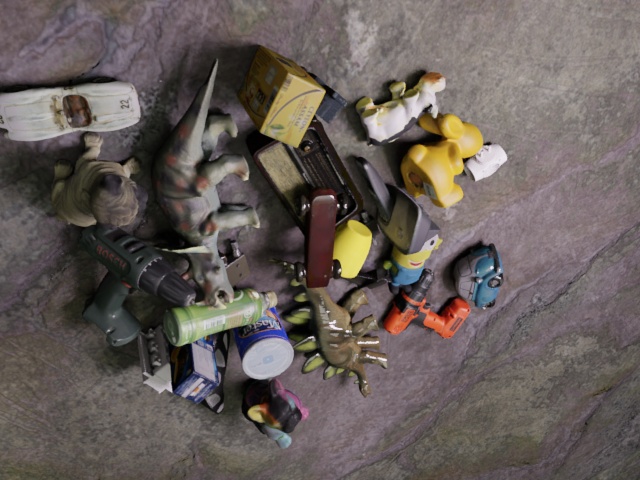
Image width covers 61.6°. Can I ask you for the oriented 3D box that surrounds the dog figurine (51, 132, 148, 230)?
[{"bbox_3d":[-0.342,-0.053,0.807,0.121,0.191,0.172,22,113,-32],"label":"dog figurine"}]

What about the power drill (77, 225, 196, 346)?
[{"bbox_3d":[-0.326,0.090,0.915,0.086,0.232,0.207,-41,166,-48],"label":"power drill"}]

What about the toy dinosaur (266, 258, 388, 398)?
[{"bbox_3d":[0.026,0.196,1.177,0.199,0.105,0.470,-23,122,-3],"label":"toy dinosaur"}]

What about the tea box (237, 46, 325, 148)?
[{"bbox_3d":[-0.064,-0.222,0.821,0.068,0.170,0.098,18,115,-29],"label":"tea box"}]

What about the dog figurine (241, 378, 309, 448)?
[{"bbox_3d":[-0.110,0.345,1.139,0.108,0.192,0.219,-49,150,-18],"label":"dog figurine"}]

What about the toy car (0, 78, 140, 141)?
[{"bbox_3d":[-0.370,-0.191,0.788,0.202,0.056,0.073,-11,125,-16],"label":"toy car"}]

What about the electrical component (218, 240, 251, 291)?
[{"bbox_3d":[-0.181,0.055,1.038,0.078,0.045,0.102,-43,136,-27],"label":"electrical component"}]

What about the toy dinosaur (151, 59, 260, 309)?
[{"bbox_3d":[-0.211,-0.082,0.894,0.192,0.131,0.404,-16,120,-12],"label":"toy dinosaur"}]

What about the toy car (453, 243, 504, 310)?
[{"bbox_3d":[0.361,0.085,1.249,0.103,0.109,0.161,3,135,4],"label":"toy car"}]

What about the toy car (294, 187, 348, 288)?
[{"bbox_3d":[-0.002,-0.003,0.973,0.089,0.053,0.201,-6,121,-15],"label":"toy car"}]

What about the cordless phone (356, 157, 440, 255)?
[{"bbox_3d":[0.137,-0.073,1.015,0.089,0.147,0.184,-36,126,1],"label":"cordless phone"}]

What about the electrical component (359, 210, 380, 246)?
[{"bbox_3d":[0.088,-0.018,1.110,0.063,0.021,0.093,-27,128,-3],"label":"electrical component"}]

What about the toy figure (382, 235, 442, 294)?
[{"bbox_3d":[0.186,0.031,1.146,0.082,0.089,0.180,-25,144,-40],"label":"toy figure"}]

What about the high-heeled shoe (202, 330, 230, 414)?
[{"bbox_3d":[-0.225,0.280,1.168,0.145,0.086,0.248,-51,152,-24],"label":"high-heeled shoe"}]

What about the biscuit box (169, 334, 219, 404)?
[{"bbox_3d":[-0.241,0.205,1.008,0.063,0.203,0.059,-46,123,12],"label":"biscuit box"}]

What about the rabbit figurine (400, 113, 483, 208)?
[{"bbox_3d":[0.236,-0.172,1.031,0.173,0.122,0.162,-36,119,-14],"label":"rabbit figurine"}]

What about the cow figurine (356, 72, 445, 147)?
[{"bbox_3d":[0.153,-0.231,0.967,0.167,0.068,0.098,-25,133,-1],"label":"cow figurine"}]

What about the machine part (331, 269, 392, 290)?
[{"bbox_3d":[0.076,0.076,1.134,0.139,0.084,0.039,19,70,-30],"label":"machine part"}]

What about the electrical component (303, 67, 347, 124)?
[{"bbox_3d":[0.001,-0.230,0.874,0.074,0.119,0.048,32,105,-37],"label":"electrical component"}]

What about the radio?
[{"bbox_3d":[-0.021,-0.115,0.967,0.131,0.073,0.229,-32,130,2],"label":"radio"}]
